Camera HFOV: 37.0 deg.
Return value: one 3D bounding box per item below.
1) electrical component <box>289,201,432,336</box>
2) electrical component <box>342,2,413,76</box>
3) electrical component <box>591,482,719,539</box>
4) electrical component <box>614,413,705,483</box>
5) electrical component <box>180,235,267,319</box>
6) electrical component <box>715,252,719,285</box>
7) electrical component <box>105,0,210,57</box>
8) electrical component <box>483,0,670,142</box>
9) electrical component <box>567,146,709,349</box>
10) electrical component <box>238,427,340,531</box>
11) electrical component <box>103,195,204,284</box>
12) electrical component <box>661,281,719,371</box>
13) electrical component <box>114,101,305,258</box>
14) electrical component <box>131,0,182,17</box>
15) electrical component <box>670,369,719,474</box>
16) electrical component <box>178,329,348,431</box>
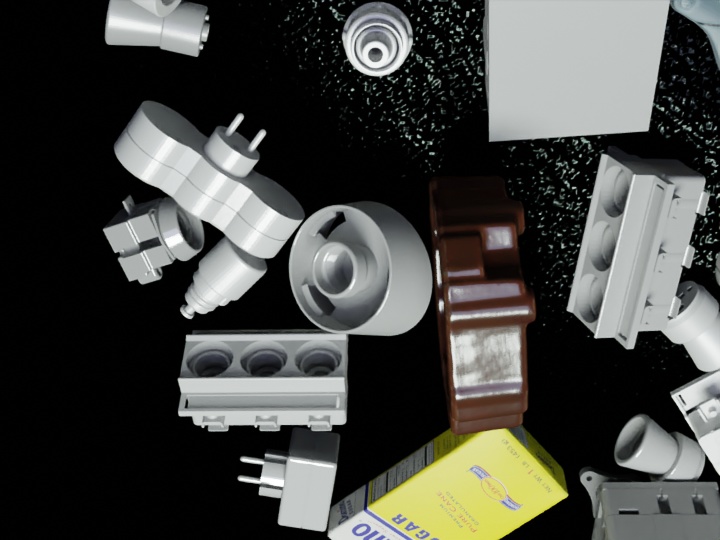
[{"bbox_3d":[0.000,0.000,0.768,0.099,0.064,0.099,2,93,36],"label":"electrical component"},{"bbox_3d":[0.011,-0.150,0.715,0.048,0.062,0.048,1,114,2],"label":"electrical component"},{"bbox_3d":[0.231,0.238,0.851,0.089,0.061,0.150,-1,133,3],"label":"electrical component"},{"bbox_3d":[0.235,0.144,0.843,0.055,0.045,0.045,28,112,-10],"label":"electrical component"},{"bbox_3d":[-0.104,0.007,0.801,0.040,0.040,0.078,42,109,-15],"label":"electrical component"},{"bbox_3d":[0.300,0.006,0.776,0.080,0.051,0.080,1,114,2],"label":"electrical component"},{"bbox_3d":[-0.135,-0.167,0.726,0.065,0.044,0.044,11,114,-8],"label":"electrical component"},{"bbox_3d":[0.130,-0.169,0.663,0.105,0.060,0.186,-3,143,4],"label":"electrical component"},{"bbox_3d":[0.196,-0.017,0.760,0.063,0.078,0.121,-1,115,-19],"label":"electrical component"},{"bbox_3d":[-0.059,0.165,0.864,0.077,0.047,0.065,9,114,-1],"label":"electrical component"},{"bbox_3d":[-0.148,-0.026,0.786,0.055,0.048,0.066,-16,112,17],"label":"electrical component"},{"bbox_3d":[0.251,0.041,0.797,0.055,0.045,0.045,43,109,-14],"label":"electrical component"},{"bbox_3d":[-0.096,-0.076,0.757,0.138,0.052,0.073,35,110,-12],"label":"electrical component"},{"bbox_3d":[-0.131,-0.220,0.669,0.060,0.108,0.108,24,113,-2],"label":"electrical component"},{"bbox_3d":[0.311,0.100,0.811,0.121,0.063,0.078,-31,109,15],"label":"electrical component"},{"bbox_3d":[-0.070,0.085,0.820,0.121,0.078,0.063,-1,136,3],"label":"electrical component"}]
